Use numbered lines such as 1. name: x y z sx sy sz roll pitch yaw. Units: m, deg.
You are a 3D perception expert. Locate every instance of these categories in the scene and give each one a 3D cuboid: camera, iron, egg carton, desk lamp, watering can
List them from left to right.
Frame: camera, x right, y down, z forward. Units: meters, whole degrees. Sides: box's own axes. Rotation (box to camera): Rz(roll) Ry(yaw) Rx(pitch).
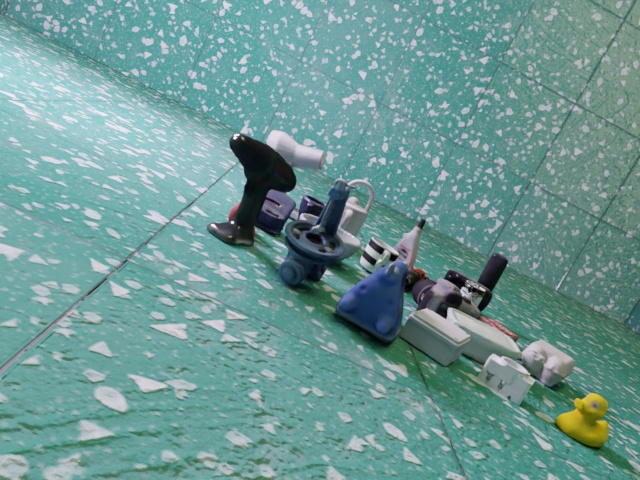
1. desk lamp: -0.088 -0.192 1.679 0.203 0.213 0.118 28 11 6
2. watering can: 0.086 -0.085 1.653 0.101 0.194 0.172 23 12 -22
3. iron: 0.126 0.095 1.080 0.118 0.141 0.259 30 12 14
4. camera: 0.286 0.142 1.344 0.143 0.101 0.136 22 12 -23
5. egg carton: 0.530 0.287 1.338 0.107 0.069 0.151 34 13 29

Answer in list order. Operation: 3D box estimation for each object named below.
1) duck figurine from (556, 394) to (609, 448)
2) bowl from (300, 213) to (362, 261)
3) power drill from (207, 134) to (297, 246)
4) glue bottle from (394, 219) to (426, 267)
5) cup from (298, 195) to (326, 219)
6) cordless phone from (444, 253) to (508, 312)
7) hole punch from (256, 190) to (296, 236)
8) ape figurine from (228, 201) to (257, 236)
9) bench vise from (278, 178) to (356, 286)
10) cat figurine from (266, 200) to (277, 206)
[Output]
1. duck figurine: 0.496 0.325 1.052 0.105 0.086 0.077 23 12 -20
2. bowl: 0.013 0.005 1.389 0.167 0.074 0.167 26 11 -5
3. power drill: -0.140 -0.096 1.147 0.075 0.208 0.230 32 12 24
4. glue bottle: 0.258 0.016 1.654 0.078 0.173 0.037 32 12 24
5. cup: -0.026 -0.061 1.541 0.091 0.095 0.118 30 12 11
6. cordless phone: 0.449 0.105 1.664 0.147 0.185 0.094 31 12 16
7. hole punch: -0.121 -0.074 1.391 0.108 0.091 0.101 28 11 2
8. ape figurine: -0.156 -0.066 1.274 0.076 0.092 0.078 29 11 6
9. bench vise: -0.002 -0.025 1.121 0.121 0.219 0.207 26 11 -6
10. cat figurine: -0.151 -0.136 1.528 0.067 0.117 0.128 35 14 34
